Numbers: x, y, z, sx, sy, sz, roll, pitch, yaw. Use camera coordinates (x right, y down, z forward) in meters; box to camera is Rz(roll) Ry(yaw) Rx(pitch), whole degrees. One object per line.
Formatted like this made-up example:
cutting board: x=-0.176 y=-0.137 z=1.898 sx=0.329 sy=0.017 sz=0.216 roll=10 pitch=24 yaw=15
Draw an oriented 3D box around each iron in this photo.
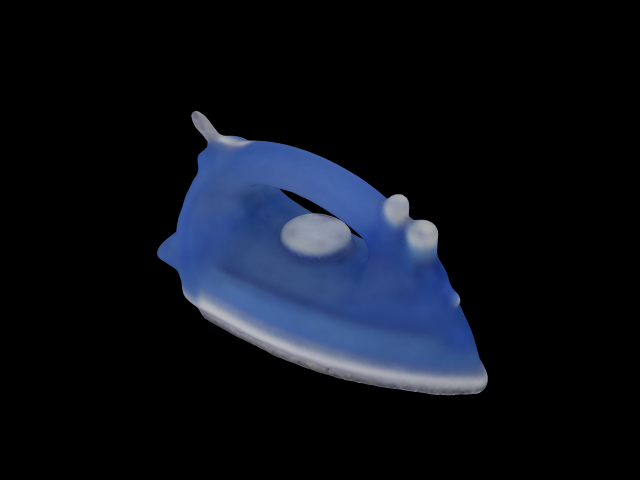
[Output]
iron: x=0.004 y=0.001 z=0.400 sx=0.257 sy=0.141 sz=0.119 roll=21 pitch=41 yaw=26
